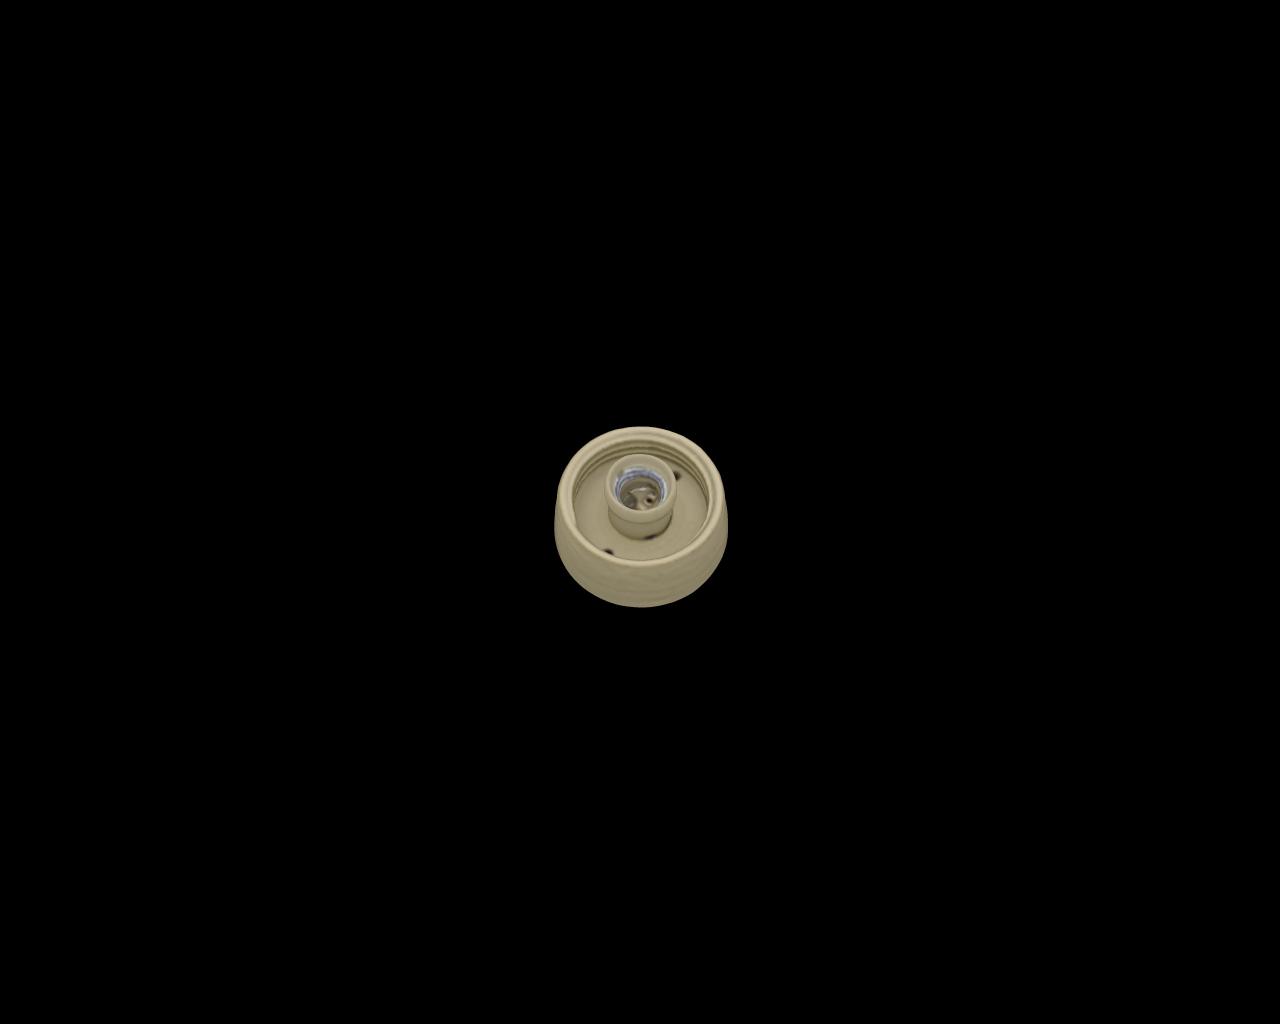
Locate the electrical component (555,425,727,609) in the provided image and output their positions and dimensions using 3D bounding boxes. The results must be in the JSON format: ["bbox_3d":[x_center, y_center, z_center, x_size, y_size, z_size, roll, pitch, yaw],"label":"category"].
[{"bbox_3d":[0.001,-0.003,0.650,0.108,0.108,0.060,0,-30,0],"label":"electrical component"}]
